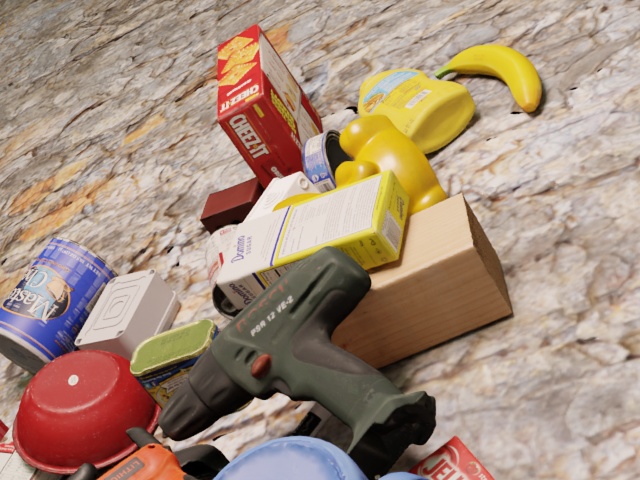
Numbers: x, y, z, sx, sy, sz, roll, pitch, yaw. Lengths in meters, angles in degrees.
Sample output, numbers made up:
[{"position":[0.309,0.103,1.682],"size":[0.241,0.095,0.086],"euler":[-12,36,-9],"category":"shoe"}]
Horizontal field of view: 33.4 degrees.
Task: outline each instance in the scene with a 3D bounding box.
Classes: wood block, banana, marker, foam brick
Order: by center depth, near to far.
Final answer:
[{"position":[-0.030,0.194,0.955],"size":[0.020,0.020,0.121],"euler":[9,51,49],"category":"marker"},{"position":[0.063,0.052,0.998],"size":[0.206,0.090,0.091],"euler":[-25,32,15],"category":"wood block"},{"position":[0.212,-0.196,1.259],"size":[0.069,0.037,0.198],"euler":[-55,31,1],"category":"banana"},{"position":[-0.096,-0.034,1.300],"size":[0.078,0.053,0.051],"euler":[-19,34,25],"category":"foam brick"}]

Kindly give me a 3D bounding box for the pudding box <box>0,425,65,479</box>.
[{"position":[-0.314,0.245,1.129],"size":[0.090,0.039,0.113],"euler":[-3,45,37],"category":"pudding box"}]

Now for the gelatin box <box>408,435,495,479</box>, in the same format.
[{"position":[0.100,0.200,0.815],"size":[0.073,0.030,0.089],"euler":[-36,31,-3],"category":"gelatin box"}]

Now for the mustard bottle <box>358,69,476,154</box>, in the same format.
[{"position":[0.100,-0.165,1.293],"size":[0.096,0.058,0.192],"euler":[-41,32,-7],"category":"mustard bottle"}]

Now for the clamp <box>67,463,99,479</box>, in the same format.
[{"position":[-0.295,0.297,0.995],"size":[0.165,0.036,0.210],"euler":[-16,39,18],"category":"clamp"}]

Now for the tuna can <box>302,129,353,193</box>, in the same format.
[{"position":[0.014,-0.082,1.232],"size":[0.034,0.086,0.086],"euler":[-20,34,25],"category":"tuna can"}]

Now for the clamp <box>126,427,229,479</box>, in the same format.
[{"position":[-0.140,0.219,1.002],"size":[0.172,0.039,0.120],"euler":[-11,45,24],"category":"clamp"}]

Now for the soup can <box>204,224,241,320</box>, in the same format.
[{"position":[-0.091,0.035,1.185],"size":[0.068,0.068,0.102],"euler":[-30,31,6],"category":"soup can"}]

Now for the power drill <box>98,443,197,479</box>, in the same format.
[{"position":[-0.118,0.246,0.854],"size":[0.188,0.057,0.184],"euler":[19,37,40],"category":"power drill"}]

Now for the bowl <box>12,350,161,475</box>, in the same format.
[{"position":[-0.248,0.165,1.111],"size":[0.162,0.055,0.162],"euler":[-6,36,4],"category":"bowl"}]

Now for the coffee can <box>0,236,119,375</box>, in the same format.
[{"position":[-0.318,0.081,1.273],"size":[0.103,0.102,0.140],"euler":[3,52,45],"category":"coffee can"}]

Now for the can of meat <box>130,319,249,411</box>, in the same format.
[{"position":[-0.127,0.133,1.067],"size":[0.102,0.084,0.057],"euler":[-21,33,21],"category":"can of meat"}]

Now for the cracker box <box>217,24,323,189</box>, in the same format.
[{"position":[-0.059,-0.149,1.317],"size":[0.072,0.164,0.213],"euler":[-28,31,13],"category":"cracker box"}]

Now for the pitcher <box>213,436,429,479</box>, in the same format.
[{"position":[0.026,0.220,0.650],"size":[0.145,0.242,0.149],"euler":[-25,37,7],"category":"pitcher"}]

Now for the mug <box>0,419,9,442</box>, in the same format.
[{"position":[-0.392,0.234,1.174],"size":[0.093,0.081,0.117],"euler":[-7,40,36],"category":"mug"}]

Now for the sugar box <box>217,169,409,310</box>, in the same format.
[{"position":[-0.006,0.001,1.003],"size":[0.176,0.048,0.093],"euler":[-21,32,29],"category":"sugar box"}]
